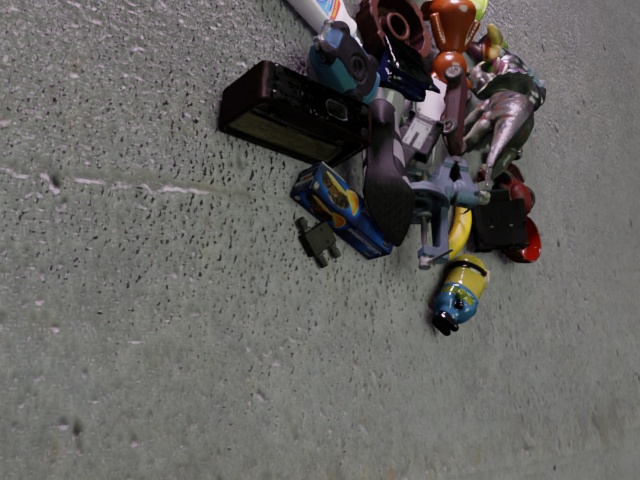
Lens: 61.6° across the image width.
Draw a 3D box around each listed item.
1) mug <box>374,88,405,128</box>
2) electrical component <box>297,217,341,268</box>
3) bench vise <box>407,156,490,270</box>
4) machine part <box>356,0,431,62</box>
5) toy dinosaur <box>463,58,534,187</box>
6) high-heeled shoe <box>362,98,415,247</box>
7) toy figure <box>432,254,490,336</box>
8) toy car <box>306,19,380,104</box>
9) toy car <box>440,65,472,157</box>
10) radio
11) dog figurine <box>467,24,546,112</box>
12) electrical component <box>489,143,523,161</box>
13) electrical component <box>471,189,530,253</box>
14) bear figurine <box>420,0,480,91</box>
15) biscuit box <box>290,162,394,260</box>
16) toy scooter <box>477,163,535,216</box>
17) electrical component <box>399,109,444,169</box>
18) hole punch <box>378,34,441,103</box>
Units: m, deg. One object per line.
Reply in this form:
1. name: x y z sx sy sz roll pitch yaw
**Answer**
1. mug: 0.121 -0.222 1.037 0.109 0.081 0.107 24 75 -47
2. electrical component: -0.002 -0.003 0.909 0.063 0.021 0.094 -35 100 -39
3. bench vise: 0.217 -0.049 1.012 0.223 0.129 0.240 16 58 -18
4. machine part: 0.154 -0.440 1.129 0.179 0.056 0.179 11 71 -35
5. toy dinosaur: 0.391 -0.257 1.144 0.131 0.192 0.405 29 30 -17
6. high-heeled shoe: 0.115 -0.121 0.948 0.145 0.086 0.248 -81 165 -73
7. toy figure: 0.279 0.103 1.069 0.180 0.082 0.089 -46 110 -34
8. toy car: 0.027 -0.303 0.958 0.161 0.103 0.109 42 59 -36
9. toy car: 0.273 -0.261 1.098 0.089 0.053 0.202 46 50 -53
10. radio: -0.032 -0.194 0.864 0.229 0.131 0.073 13 69 -36
11. dog figurine: 0.449 -0.415 1.322 0.219 0.108 0.191 43 41 -17
12. electrical component: 0.459 -0.240 1.326 0.078 0.045 0.102 -25 94 -41
13. electrical component: 0.387 -0.042 1.171 0.115 0.058 0.134 -6 78 2
14. bear figurine: 0.289 -0.433 1.207 0.120 0.132 0.195 0 108 -11
15. biscuit box: 0.046 -0.046 0.933 0.202 0.063 0.059 38 58 -25
16. toy scooter: 0.424 -0.129 1.250 0.135 0.075 0.183 -21 88 -40
17. electrical component: 0.174 -0.175 1.000 0.075 0.047 0.119 24 83 14
18. hole punch: 0.150 -0.317 1.045 0.142 0.092 0.116 18 44 -37
